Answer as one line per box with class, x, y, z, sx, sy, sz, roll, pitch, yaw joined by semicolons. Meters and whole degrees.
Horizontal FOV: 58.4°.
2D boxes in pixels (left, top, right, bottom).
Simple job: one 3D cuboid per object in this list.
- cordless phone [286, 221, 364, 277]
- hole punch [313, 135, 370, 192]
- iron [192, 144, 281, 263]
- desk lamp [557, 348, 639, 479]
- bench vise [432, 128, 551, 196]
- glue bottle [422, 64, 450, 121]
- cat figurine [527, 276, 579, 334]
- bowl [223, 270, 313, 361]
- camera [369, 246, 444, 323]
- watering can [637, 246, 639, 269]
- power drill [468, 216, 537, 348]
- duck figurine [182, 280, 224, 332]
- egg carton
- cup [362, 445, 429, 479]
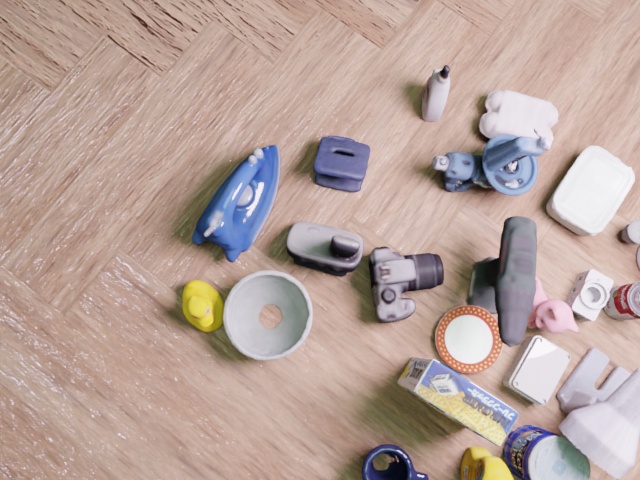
cordless phone;0.010;0.004;1.056;0.147;0.185;0.094;11;80;2
hole punch;0.042;-0.158;1.133;0.108;0.091;0.101;11;80;2
iron;-0.150;-0.094;1.095;0.118;0.141;0.258;26;81;5
desk lamp;0.495;0.291;0.991;0.118;0.213;0.203;37;82;7
bench vise;0.324;-0.136;1.065;0.207;0.220;0.121;-15;80;-3
glue bottle;0.230;-0.298;1.117;0.037;0.173;0.078;-1;80;0
cat figurine;0.421;0.123;1.070;0.067;0.118;0.128;-24;81;-4
bowl;-0.096;0.143;1.086;0.167;0.075;0.167;0;80;0
camera;0.166;0.079;1.086;0.137;0.101;0.143;-7;80;-1
watering can;0.677;0.015;1.052;0.101;0.194;0.173;-25;81;-4
power drill;0.332;0.079;1.032;0.075;0.208;0.230;11;80;2
duck figurine;-0.227;0.123;1.084;0.077;0.086;0.104;-26;81;-5
egg carton;0.401;-0.240;1.160;0.150;0.069;0.107;16;80;3
cup;0.131;0.411;1.028;0.117;0.095;0.092;9;80;2
